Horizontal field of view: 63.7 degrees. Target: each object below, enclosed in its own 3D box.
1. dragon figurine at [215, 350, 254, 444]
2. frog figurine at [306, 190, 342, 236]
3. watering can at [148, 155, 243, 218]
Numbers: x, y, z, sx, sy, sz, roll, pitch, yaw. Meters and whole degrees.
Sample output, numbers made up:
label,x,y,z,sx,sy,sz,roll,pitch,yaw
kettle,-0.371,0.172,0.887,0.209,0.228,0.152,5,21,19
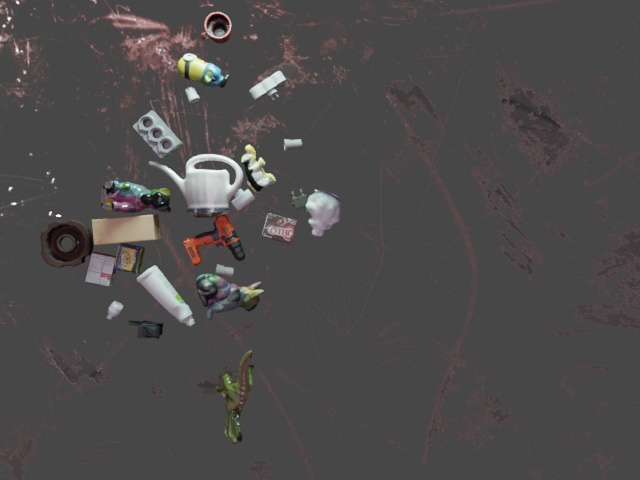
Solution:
label,x,y,z,sx,sy,sz,roll,pitch,yaw
dragon figurine,-0.278,0.570,1.778,0.122,0.401,0.248,1,53,-21
frog figurine,0.006,-0.095,1.878,0.136,0.122,0.161,28,77,-25
watering can,-0.443,-0.191,1.841,0.347,0.104,0.224,0,93,7
